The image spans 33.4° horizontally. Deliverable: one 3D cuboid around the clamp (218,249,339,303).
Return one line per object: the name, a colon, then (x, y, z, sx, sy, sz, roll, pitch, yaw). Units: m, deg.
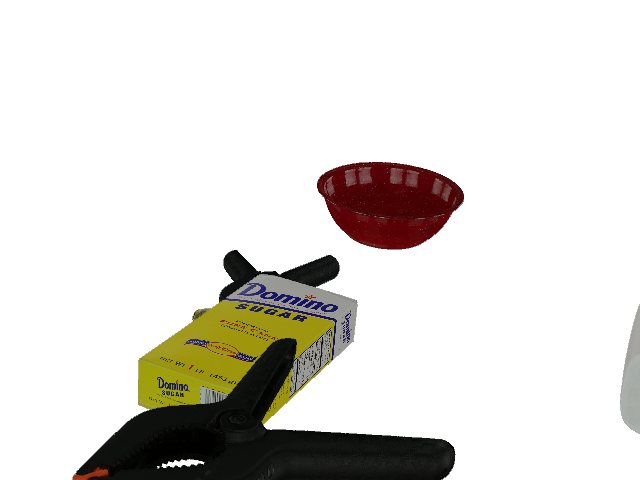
clamp: (-0.061, 0.047, 1.042, 0.120, 0.039, 0.171, 0, 17, 20)

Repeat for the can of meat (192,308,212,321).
can of meat: (-0.099, 0.129, 1.242, 0.102, 0.084, 0.057, 4, 13, 0)

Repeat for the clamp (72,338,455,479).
clamp: (-0.050, 0.113, 0.622, 0.209, 0.036, 0.165, -9, 25, -31)

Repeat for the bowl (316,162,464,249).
bowl: (0.074, -0.033, 1.178, 0.162, 0.055, 0.162, 4, 25, -2)

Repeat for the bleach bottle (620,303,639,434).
bleach bottle: (0.277, 0.062, 0.757, 0.103, 0.068, 0.250, 11, 22, 20)

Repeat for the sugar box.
sugar box: (-0.050, 0.082, 0.808, 0.093, 0.048, 0.176, 15, 28, 22)
